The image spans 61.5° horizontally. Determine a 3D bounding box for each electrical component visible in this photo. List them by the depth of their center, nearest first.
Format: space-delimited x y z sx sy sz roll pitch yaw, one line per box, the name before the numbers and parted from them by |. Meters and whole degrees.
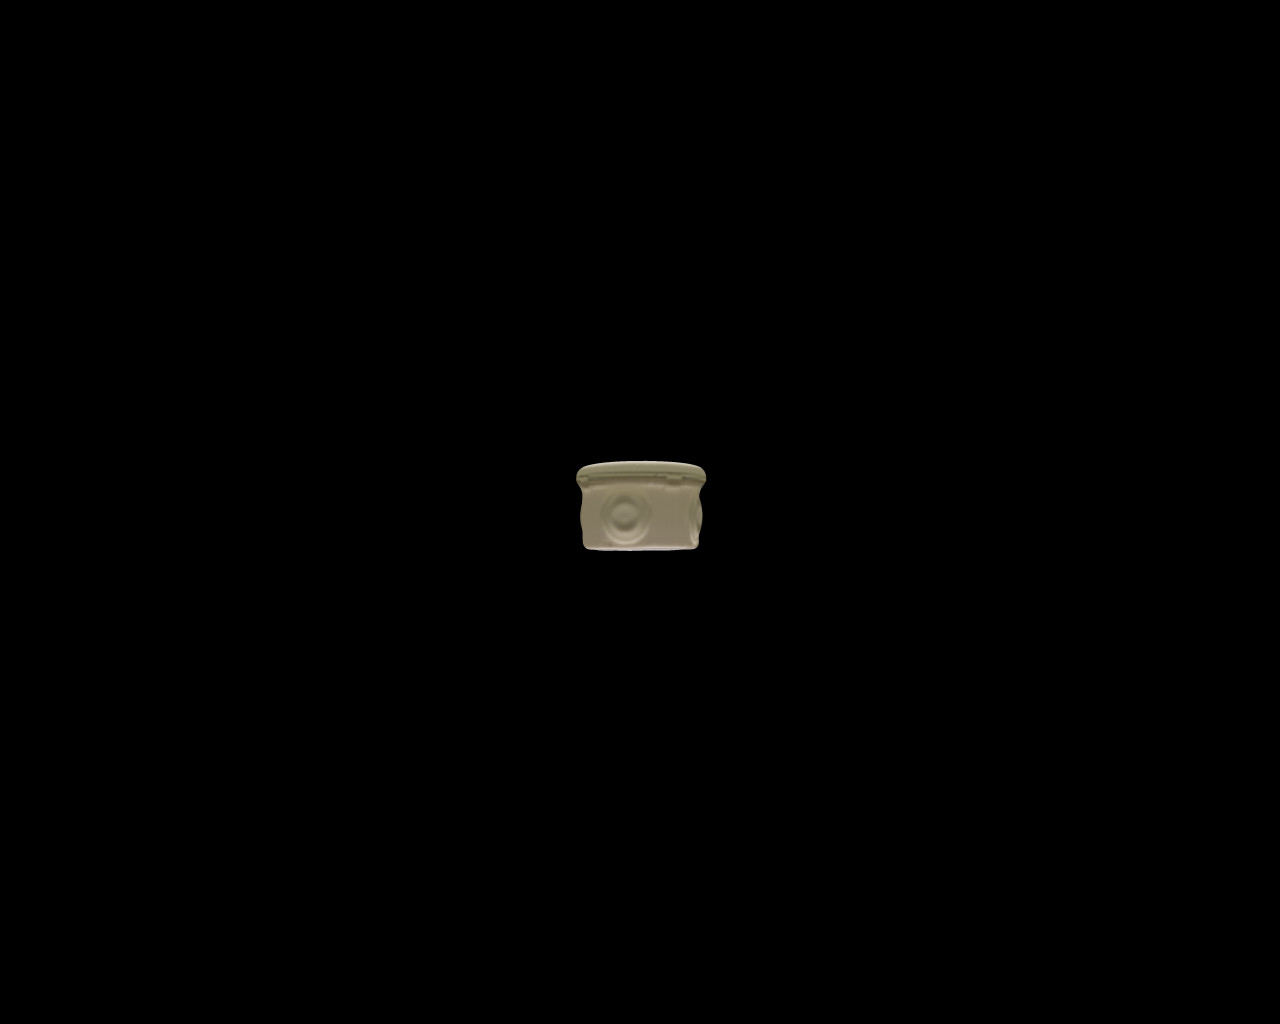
electrical component | 0.001 -0.003 0.650 0.080 0.051 0.080 0 -3 0
